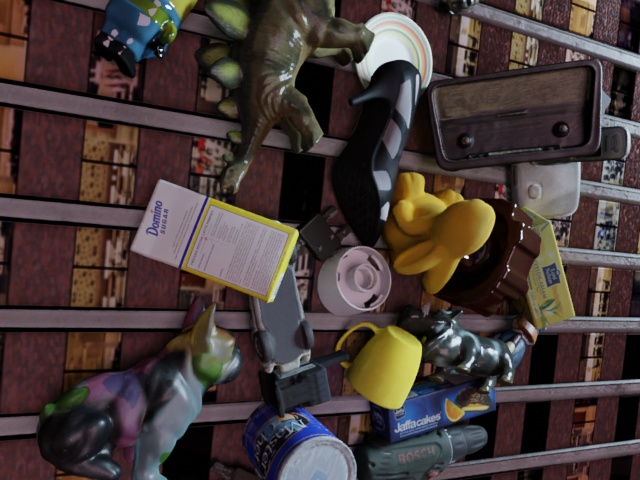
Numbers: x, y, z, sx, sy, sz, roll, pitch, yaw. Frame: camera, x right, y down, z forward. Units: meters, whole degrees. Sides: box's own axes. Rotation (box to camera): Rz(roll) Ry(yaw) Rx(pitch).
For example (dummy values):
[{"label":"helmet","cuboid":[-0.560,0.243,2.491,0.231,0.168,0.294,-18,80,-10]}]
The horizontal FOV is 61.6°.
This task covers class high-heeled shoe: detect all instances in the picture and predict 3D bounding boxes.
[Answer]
[{"label":"high-heeled shoe","cuboid":[0.093,-0.121,0.758,0.145,0.086,0.248,-29,127,-38]}]

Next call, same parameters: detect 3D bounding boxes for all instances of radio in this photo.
[{"label":"radio","cuboid":[0.272,-0.174,0.770,0.230,0.073,0.131,-5,101,14]}]

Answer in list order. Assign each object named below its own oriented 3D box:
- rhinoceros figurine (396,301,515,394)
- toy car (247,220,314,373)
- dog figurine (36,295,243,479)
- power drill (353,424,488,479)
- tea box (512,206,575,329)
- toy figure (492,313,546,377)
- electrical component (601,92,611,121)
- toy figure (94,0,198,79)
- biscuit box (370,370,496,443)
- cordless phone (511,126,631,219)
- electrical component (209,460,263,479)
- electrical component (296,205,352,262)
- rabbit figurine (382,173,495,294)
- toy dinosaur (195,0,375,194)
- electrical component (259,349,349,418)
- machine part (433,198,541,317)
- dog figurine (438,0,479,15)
[{"label":"rhinoceros figurine","cuboid":[0.204,0.155,0.800,0.190,0.073,0.112,23,56,-9]},{"label":"toy car","cuboid":[-0.060,0.074,0.703,0.073,0.056,0.201,-12,92,-25]},{"label":"dog figurine","cuboid":[-0.197,0.161,0.629,0.191,0.108,0.219,27,78,-21]},{"label":"power drill","cuboid":[0.155,0.387,0.822,0.232,0.086,0.207,8,95,-24]},{"label":"tea box","cuboid":[0.334,0.043,0.854,0.068,0.098,0.169,-22,109,4]},{"label":"toy figure","cuboid":[0.326,0.165,0.892,0.154,0.064,0.058,-42,95,-15]},{"label":"electrical component","cuboid":[0.385,-0.218,0.860,0.134,0.115,0.058,33,85,-23]},{"label":"toy figure","cuboid":[-0.181,-0.273,0.607,0.082,0.089,0.180,39,76,-27]},{"label":"biscuit box","cuboid":[0.175,0.249,0.830,0.203,0.059,0.062,-7,97,-24]},{"label":"cordless phone","cuboid":[0.392,-0.104,0.834,0.089,0.184,0.146,-5,96,-29]},{"label":"electrical component","cuboid":[-0.116,0.346,0.714,0.102,0.045,0.078,32,53,-26]},{"label":"electrical component","cuboid":[-0.002,-0.002,0.749,0.094,0.021,0.063,-43,110,-17]},{"label":"rabbit figurine","cuboid":[0.158,-0.015,0.740,0.121,0.173,0.162,35,75,-27]},{"label":"toy dinosaur","cuboid":[-0.034,-0.275,0.670,0.198,0.105,0.471,28,78,-21]},{"label":"electrical component","cuboid":[-0.017,0.189,0.730,0.119,0.075,0.047,-14,100,-27]},{"label":"machine part","cuboid":[0.233,0.023,0.781,0.056,0.179,0.179,28,83,-28]},{"label":"dog figurine","cuboid":[0.179,-0.443,0.767,0.190,0.121,0.172,30,84,-38]}]
